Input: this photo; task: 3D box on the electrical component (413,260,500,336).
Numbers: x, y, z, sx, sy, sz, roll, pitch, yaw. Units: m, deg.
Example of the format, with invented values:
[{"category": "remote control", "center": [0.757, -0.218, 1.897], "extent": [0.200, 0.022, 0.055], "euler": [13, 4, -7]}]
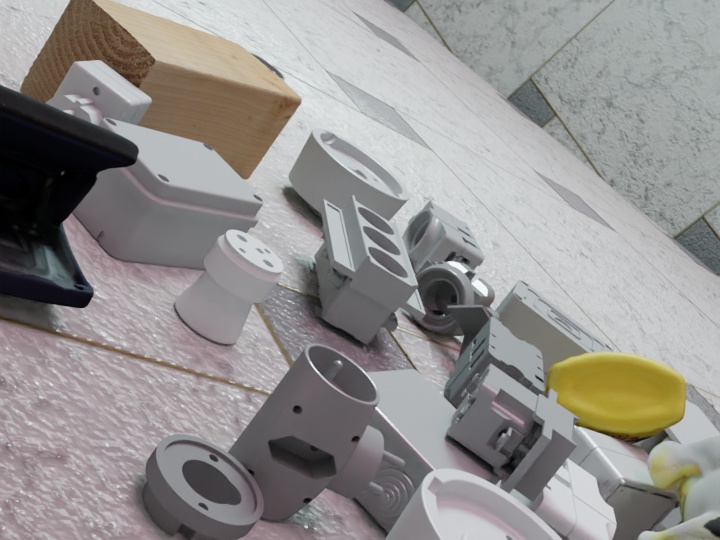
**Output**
[{"category": "electrical component", "center": [0.075, 0.024, 0.908], "extent": [0.078, 0.058, 0.057], "euler": [43, 15, 21]}]

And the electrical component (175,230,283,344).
[{"category": "electrical component", "center": [-0.078, 0.010, 0.645], "extent": [0.045, 0.055, 0.045], "euler": [33, 17, -11]}]

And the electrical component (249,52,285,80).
[{"category": "electrical component", "center": [-0.112, -0.155, 0.984], "extent": [0.044, 0.077, 0.079], "euler": [37, 17, 0]}]

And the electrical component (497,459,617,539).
[{"category": "electrical component", "center": [0.118, 0.152, 0.657], "extent": [0.056, 0.050, 0.089], "euler": [35, 17, -4]}]

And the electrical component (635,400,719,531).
[{"category": "electrical component", "center": [0.273, 0.171, 0.900], "extent": [0.105, 0.060, 0.186], "euler": [28, 18, -25]}]

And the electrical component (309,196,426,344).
[{"category": "electrical component", "center": [0.000, 0.000, 0.813], "extent": [0.079, 0.063, 0.121], "euler": [31, 17, -18]}]

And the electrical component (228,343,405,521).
[{"category": "electrical component", "center": [-0.015, 0.086, 0.524], "extent": [0.079, 0.077, 0.043], "euler": [30, 17, -22]}]

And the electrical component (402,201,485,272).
[{"category": "electrical component", "center": [0.077, -0.024, 1.054], "extent": [0.056, 0.050, 0.089], "euler": [30, 18, -20]}]

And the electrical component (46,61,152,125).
[{"category": "electrical component", "center": [-0.184, -0.096, 0.701], "extent": [0.047, 0.065, 0.076], "euler": [37, 17, 2]}]

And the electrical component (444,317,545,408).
[{"category": "electrical component", "center": [0.100, 0.082, 0.802], "extent": [0.050, 0.055, 0.089], "euler": [36, 17, -2]}]

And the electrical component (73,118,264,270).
[{"category": "electrical component", "center": [-0.127, -0.048, 0.699], "extent": [0.078, 0.057, 0.113], "euler": [45, 19, 26]}]

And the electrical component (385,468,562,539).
[{"category": "electrical component", "center": [0.056, 0.154, 0.511], "extent": [0.108, 0.060, 0.108], "euler": [33, 17, -11]}]

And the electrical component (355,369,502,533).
[{"category": "electrical component", "center": [0.027, 0.104, 0.610], "extent": [0.100, 0.048, 0.100], "euler": [44, 18, 24]}]

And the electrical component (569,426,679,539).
[{"category": "electrical component", "center": [0.171, 0.152, 0.742], "extent": [0.096, 0.061, 0.061], "euler": [22, 22, -40]}]

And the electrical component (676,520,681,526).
[{"category": "electrical component", "center": [0.263, 0.202, 0.739], "extent": [0.064, 0.099, 0.099], "euler": [4, 35, -50]}]

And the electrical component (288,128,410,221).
[{"category": "electrical component", "center": [-0.015, -0.074, 0.986], "extent": [0.108, 0.060, 0.108], "euler": [33, 17, -12]}]

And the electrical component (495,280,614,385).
[{"category": "electrical component", "center": [0.167, 0.069, 0.968], "extent": [0.113, 0.057, 0.078], "euler": [38, 17, 5]}]

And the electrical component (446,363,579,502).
[{"category": "electrical component", "center": [0.085, 0.089, 0.605], "extent": [0.064, 0.042, 0.081], "euler": [34, 16, 4]}]
